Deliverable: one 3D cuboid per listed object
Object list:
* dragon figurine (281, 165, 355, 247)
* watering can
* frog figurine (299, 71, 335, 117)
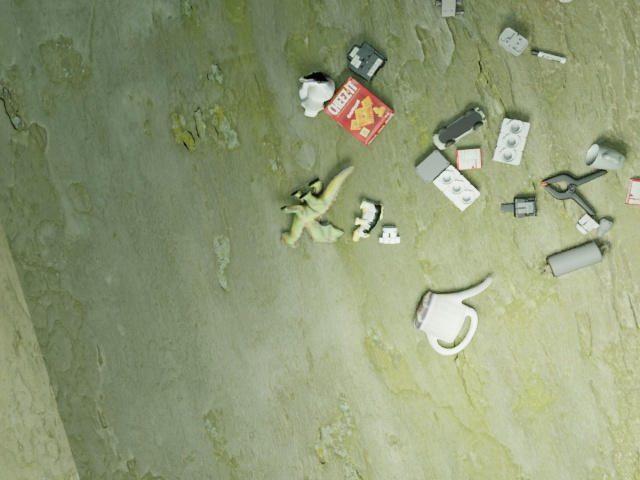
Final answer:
[{"bbox_3d":[0.006,-0.101,1.997,0.408,0.124,0.240,-27,108,15],"label":"dragon figurine"},{"bbox_3d":[0.482,0.256,1.909,0.225,0.104,0.344,23,101,9],"label":"watering can"},{"bbox_3d":[-0.011,-0.550,1.953,0.137,0.126,0.155,0,133,5],"label":"frog figurine"}]
